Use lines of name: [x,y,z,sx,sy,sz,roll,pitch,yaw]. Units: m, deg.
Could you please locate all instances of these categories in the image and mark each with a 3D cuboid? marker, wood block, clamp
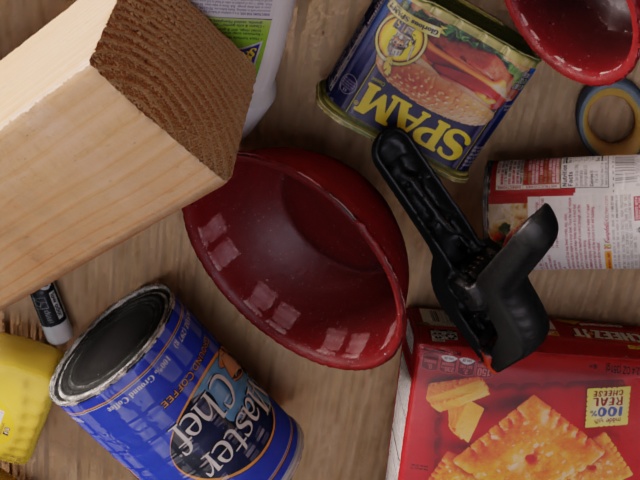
marker: [-0.188,0.015,0.697,0.020,0.020,0.121,-9,119,7]
wood block: [-0.142,-0.044,0.562,0.206,0.090,0.090,-27,127,33]
clamp: [0.083,0.011,0.600,0.039,0.120,0.171,-35,145,-16]

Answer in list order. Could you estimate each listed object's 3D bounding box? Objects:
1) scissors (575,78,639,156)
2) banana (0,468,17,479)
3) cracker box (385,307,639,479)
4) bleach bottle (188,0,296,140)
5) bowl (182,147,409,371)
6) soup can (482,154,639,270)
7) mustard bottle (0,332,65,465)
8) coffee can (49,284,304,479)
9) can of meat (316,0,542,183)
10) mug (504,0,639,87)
scissors: [0.199,-0.024,0.665,0.096,0.016,0.202,3,121,2]
banana: [-0.212,0.208,0.789,0.197,0.037,0.070,43,151,-16]
cracker box: [0.129,0.160,0.719,0.164,0.072,0.214,5,106,-2]
bleach bottle: [-0.062,-0.138,0.560,0.102,0.068,0.251,5,135,-10]
bowl: [-0.004,0.001,0.638,0.162,0.055,0.162,27,142,23]
soup can: [0.151,-0.016,0.629,0.102,0.068,0.068,-2,121,17]
mustard bottle: [-0.274,0.085,0.717,0.191,0.058,0.096,21,128,-10]
coffee can: [-0.092,0.113,0.703,0.103,0.103,0.140,-32,115,18]
can of meat: [0.062,-0.094,0.605,0.102,0.057,0.084,26,115,-13]
mug: [0.154,-0.144,0.535,0.081,0.093,0.117,-36,162,-19]
